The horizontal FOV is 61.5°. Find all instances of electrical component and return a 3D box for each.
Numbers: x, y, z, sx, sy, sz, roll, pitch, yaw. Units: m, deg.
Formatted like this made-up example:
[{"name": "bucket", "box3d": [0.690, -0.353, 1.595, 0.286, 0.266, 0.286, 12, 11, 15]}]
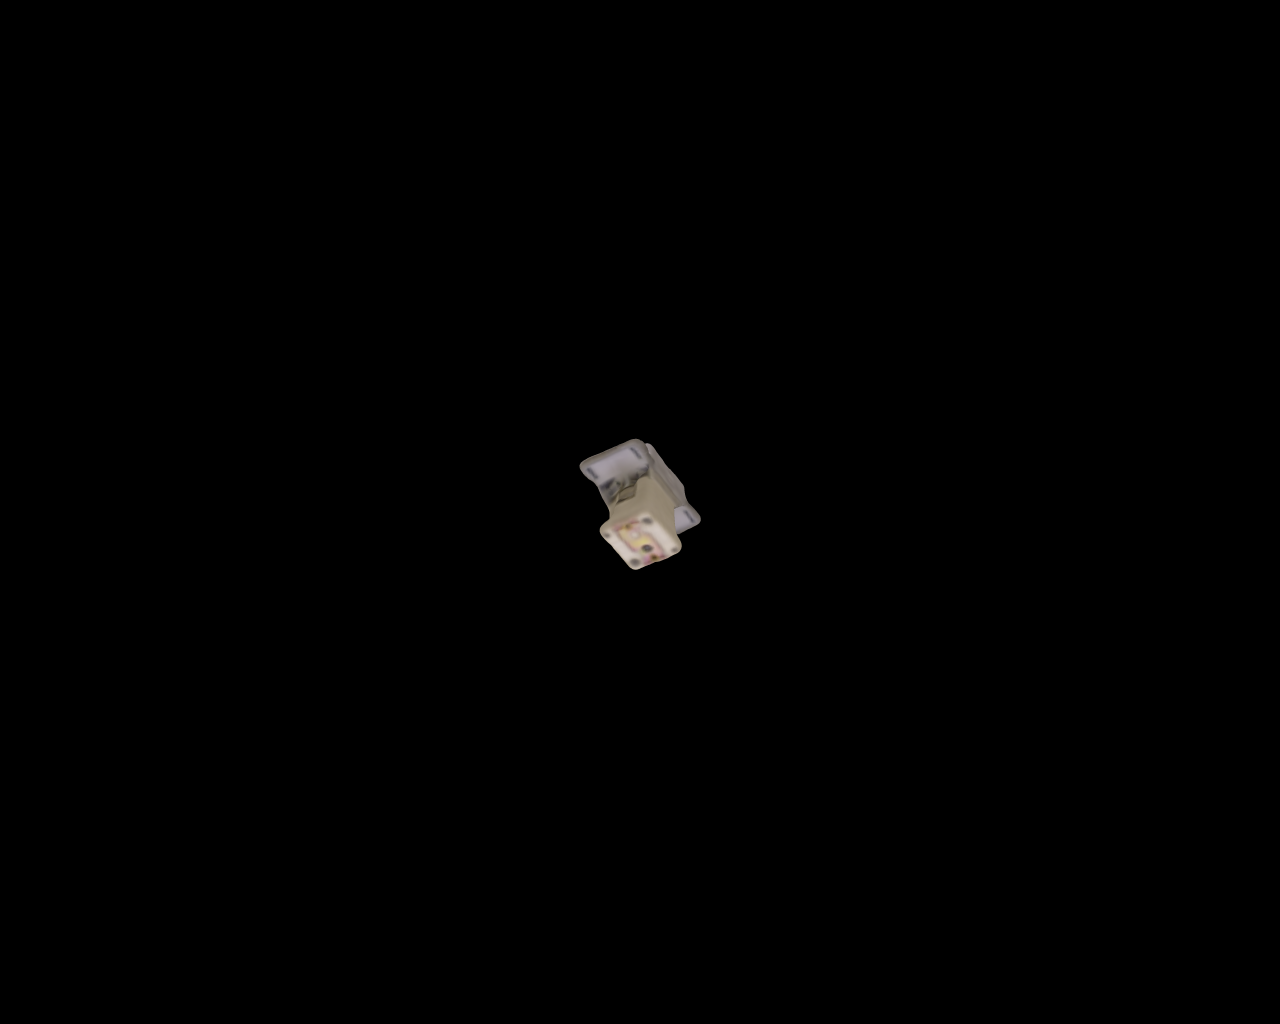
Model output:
[{"name": "electrical component", "box3d": [0.001, -0.003, 0.650, 0.042, 0.064, 0.081, -24, -50, 22]}]
